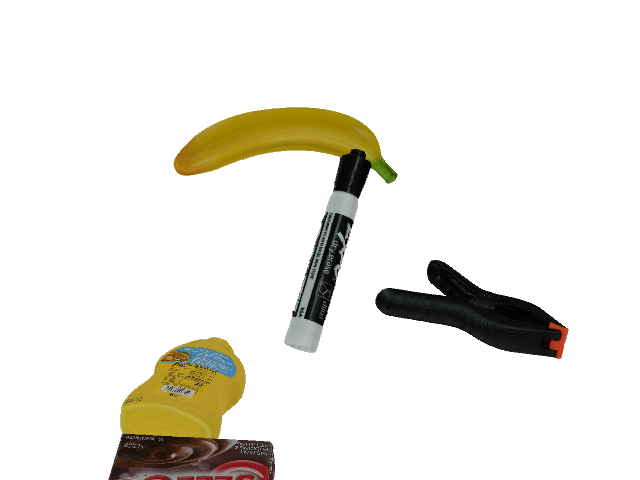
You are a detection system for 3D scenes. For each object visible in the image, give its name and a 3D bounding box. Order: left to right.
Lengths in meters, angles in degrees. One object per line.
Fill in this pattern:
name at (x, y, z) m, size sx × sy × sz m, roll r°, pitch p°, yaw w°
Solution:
pudding box at (-0.091, 0.178, 0.739) m, size 0.113 × 0.039 × 0.090 m, roll 1°, pitch 27°, yaw 2°
mustard bottle at (-0.131, 0.151, 1.115) m, size 0.096 × 0.058 × 0.191 m, roll 9°, pitch 22°, yaw 10°
banana at (-0.030, -0.085, 0.918) m, size 0.197 × 0.069 × 0.037 m, roll 0°, pitch -42°, yaw -17°
marker at (0.005, 0.004, 0.611) m, size 0.020 × 0.121 × 0.020 m, roll 16°, pitch -14°, yaw 4°
clamp at (0.148, 0.062, 0.992) m, size 0.172 × 0.039 × 0.120 m, roll 19°, pitch 30°, yaw 18°
